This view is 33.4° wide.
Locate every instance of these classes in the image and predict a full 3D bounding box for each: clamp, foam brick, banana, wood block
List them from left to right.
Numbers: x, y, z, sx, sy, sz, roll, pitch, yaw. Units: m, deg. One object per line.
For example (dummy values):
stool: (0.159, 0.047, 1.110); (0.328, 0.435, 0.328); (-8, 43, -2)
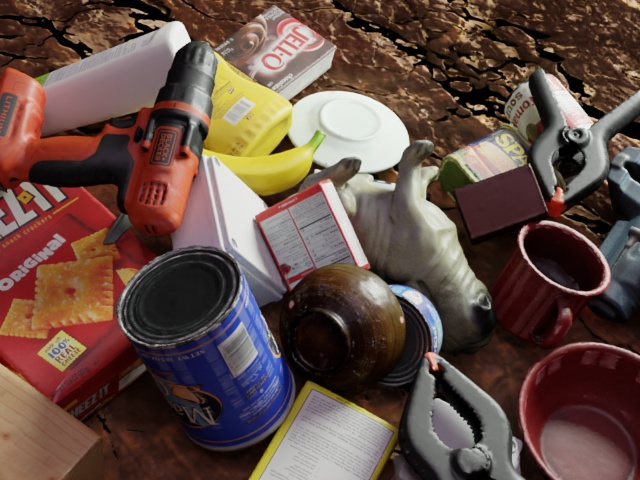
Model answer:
wood block: (-0.277, 0.146, 0.830); (0.206, 0.091, 0.090); (32, 55, 13)
banana: (-0.094, -0.076, 1.019); (0.197, 0.037, 0.069); (4, 63, -8)
clamp: (0.128, 0.185, 0.845); (0.164, 0.036, 0.210); (-3, 55, -13)
foam brick: (0.171, -0.033, 1.009); (0.078, 0.053, 0.051); (-19, 80, 7)
clamp: (0.244, -0.102, 1.064); (0.120, 0.039, 0.171); (20, 59, 22)

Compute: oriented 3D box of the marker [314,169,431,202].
marker: (0.052, -0.052, 1.080); (0.121, 0.020, 0.020); (10, 53, -3)

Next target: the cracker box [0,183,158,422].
cracker box: (-0.233, 0.042, 0.926); (0.214, 0.072, 0.164); (40, 57, 20)

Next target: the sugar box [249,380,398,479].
sugar box: (-0.012, 0.209, 0.861); (0.093, 0.048, 0.176); (27, 57, 10)

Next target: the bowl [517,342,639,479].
bowl: (0.242, 0.171, 0.927); (0.162, 0.055, 0.162); (5, 53, -7)

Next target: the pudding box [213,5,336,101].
pudding box: (-0.051, -0.196, 1.155); (0.090, 0.039, 0.113); (35, 56, 15)

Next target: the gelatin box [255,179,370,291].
gelatin box: (-0.006, 0.001, 0.956); (0.089, 0.073, 0.030); (65, 25, 2)

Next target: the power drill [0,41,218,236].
power drill: (-0.189, -0.101, 0.928); (0.188, 0.057, 0.184); (7, 66, 9)

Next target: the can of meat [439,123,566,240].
can of meat: (0.183, -0.059, 1.087); (0.083, 0.057, 0.102); (-27, 63, -24)

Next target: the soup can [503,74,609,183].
soup can: (0.250, -0.120, 1.135); (0.068, 0.068, 0.102); (-18, 59, -22)

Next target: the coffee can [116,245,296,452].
coffee can: (-0.088, 0.089, 0.856); (0.103, 0.140, 0.103); (-12, 43, 11)

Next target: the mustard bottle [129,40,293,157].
mustard bottle: (-0.127, -0.150, 1.094); (0.192, 0.058, 0.096); (36, 69, 16)

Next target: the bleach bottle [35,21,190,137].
bleach bottle: (-0.244, -0.137, 1.028); (0.251, 0.068, 0.102); (-17, 20, 7)

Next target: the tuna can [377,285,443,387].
tuna can: (0.064, 0.083, 0.940); (0.086, 0.086, 0.033); (35, 24, 15)

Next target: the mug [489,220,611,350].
mug: (0.208, 0.051, 0.981); (0.093, 0.082, 0.117); (14, 42, -14)

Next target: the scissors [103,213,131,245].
scissors: (-0.145, -0.033, 0.986); (0.096, 0.016, 0.202); (16, 27, -14)
